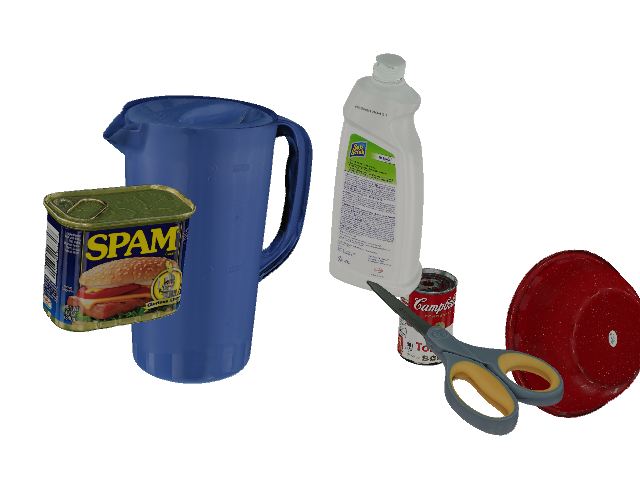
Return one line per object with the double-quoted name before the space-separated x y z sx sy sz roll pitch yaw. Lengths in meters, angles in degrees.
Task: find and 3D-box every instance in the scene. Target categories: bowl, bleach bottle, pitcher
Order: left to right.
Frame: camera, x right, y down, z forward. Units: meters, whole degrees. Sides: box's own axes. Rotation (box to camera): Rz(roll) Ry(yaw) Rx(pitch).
"pitcher" -0.100 -0.003 0.948 0.149 0.243 0.144 9 20 15
"bleach bottle" 0.067 -0.067 1.095 0.103 0.251 0.068 15 34 16
"bowl" 0.254 0.089 1.000 0.161 0.162 0.055 0 0 -27

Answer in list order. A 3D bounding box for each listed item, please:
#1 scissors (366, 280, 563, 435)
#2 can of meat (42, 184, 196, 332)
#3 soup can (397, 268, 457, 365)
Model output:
"scissors" 0.111 0.078 0.815 0.096 0.016 0.202 -6 31 -15
"can of meat" -0.144 0.012 0.751 0.101 0.084 0.058 -7 28 -35
"soup can" 0.130 0.094 1.313 0.068 0.102 0.068 2 24 -1
